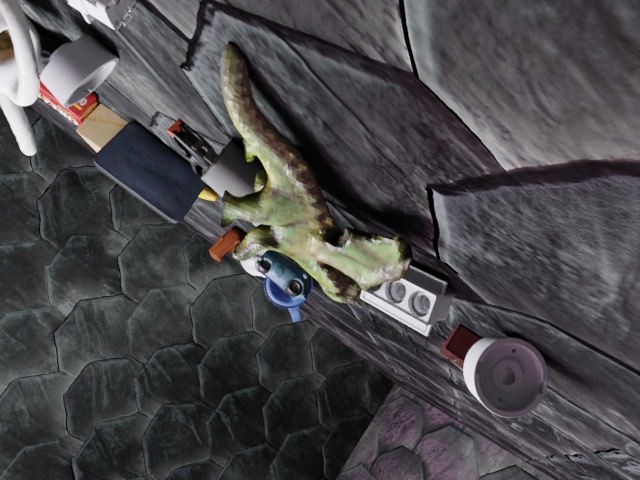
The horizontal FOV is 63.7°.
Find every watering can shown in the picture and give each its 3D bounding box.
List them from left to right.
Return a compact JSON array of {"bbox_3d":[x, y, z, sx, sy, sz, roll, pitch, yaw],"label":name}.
[{"bbox_3d":[-0.501,-0.289,0.787,0.225,0.105,0.341,52,144,6],"label":"watering can"}]

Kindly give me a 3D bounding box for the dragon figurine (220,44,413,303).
[{"bbox_3d":[0.002,-0.031,0.623,0.243,0.124,0.401,23,153,12],"label":"dragon figurine"}]

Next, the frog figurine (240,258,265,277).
[{"bbox_3d":[-0.128,0.061,1.339,0.160,0.124,0.134,45,150,10],"label":"frog figurine"}]
